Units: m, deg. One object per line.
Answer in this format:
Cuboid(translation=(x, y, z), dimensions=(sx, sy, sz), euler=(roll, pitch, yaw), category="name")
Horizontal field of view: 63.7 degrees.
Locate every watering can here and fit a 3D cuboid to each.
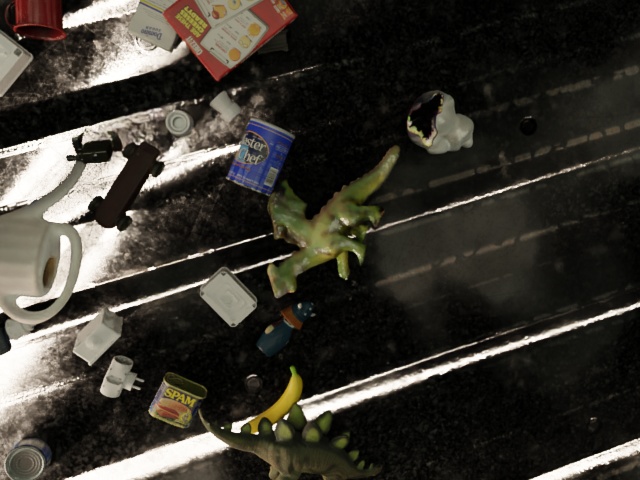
Cuboid(translation=(-0.597, -0.008, 1.049), dimensions=(0.224, 0.103, 0.350), euler=(6, 81, -9), category="watering can")

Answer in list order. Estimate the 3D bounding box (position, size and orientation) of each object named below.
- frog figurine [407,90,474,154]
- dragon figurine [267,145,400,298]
Cuboid(translation=(0.278, -0.263, 1.170), dimensions=(0.159, 0.122, 0.138), euler=(1, 88, -45), category="frog figurine")
Cuboid(translation=(0.003, -0.057, 1.140), dimensions=(0.243, 0.121, 0.413), euler=(21, 83, -2), category="dragon figurine")
